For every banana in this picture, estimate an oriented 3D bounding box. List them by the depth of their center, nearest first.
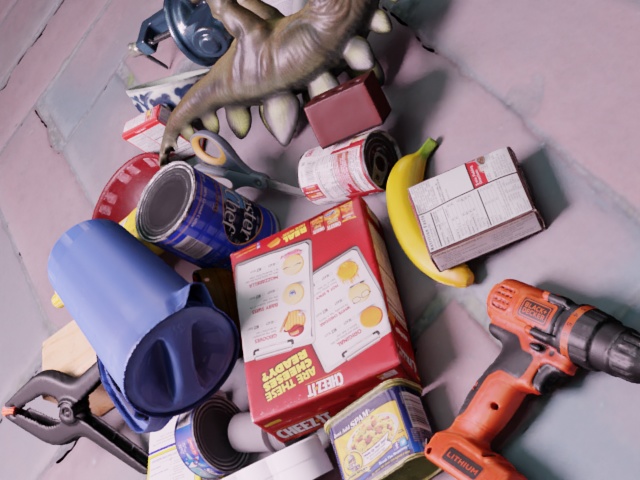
[{"bbox_3d":[0.105,-0.022,1.100,0.070,0.037,0.198,-34,47,28],"label":"banana"}]

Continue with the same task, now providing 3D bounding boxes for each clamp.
[{"bbox_3d":[-0.288,0.211,1.283,0.210,0.036,0.164,-12,96,25],"label":"clamp"}]

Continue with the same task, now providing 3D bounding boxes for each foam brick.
[{"bbox_3d":[0.030,-0.142,1.163,0.078,0.051,0.053,-21,17,22],"label":"foam brick"}]

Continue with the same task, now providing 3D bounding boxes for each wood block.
[{"bbox_3d":[-0.246,0.129,1.331,0.206,0.090,0.090,-34,47,28],"label":"wood block"}]

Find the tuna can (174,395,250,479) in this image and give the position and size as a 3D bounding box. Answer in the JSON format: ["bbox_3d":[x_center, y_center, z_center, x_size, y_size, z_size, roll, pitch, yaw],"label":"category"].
[{"bbox_3d":[-0.116,0.214,1.153,0.034,0.086,0.086,-27,50,34],"label":"tuna can"}]

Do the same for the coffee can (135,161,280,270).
[{"bbox_3d":[-0.132,-0.018,1.260,0.103,0.140,0.103,-24,52,35],"label":"coffee can"}]

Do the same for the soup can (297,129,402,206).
[{"bbox_3d":[0.032,-0.079,1.184,0.102,0.068,0.068,-12,60,42],"label":"soup can"}]

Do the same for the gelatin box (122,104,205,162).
[{"bbox_3d":[-0.211,-0.141,1.451,0.073,0.089,0.030,-19,53,38],"label":"gelatin box"}]

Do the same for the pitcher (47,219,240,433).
[{"bbox_3d":[-0.206,0.084,1.161,0.149,0.145,0.243,-39,44,-12],"label":"pitcher"}]

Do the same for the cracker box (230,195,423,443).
[{"bbox_3d":[0.002,0.080,1.101,0.164,0.072,0.214,-25,51,16],"label":"cracker box"}]

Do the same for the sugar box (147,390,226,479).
[{"bbox_3d":[-0.150,0.258,1.194,0.093,0.048,0.176,-26,48,34],"label":"sugar box"}]

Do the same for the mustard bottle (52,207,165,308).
[{"bbox_3d":[-0.272,0.032,1.347,0.192,0.058,0.096,-35,28,25],"label":"mustard bottle"}]

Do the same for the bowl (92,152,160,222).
[{"bbox_3d":[-0.239,-0.035,1.444,0.162,0.055,0.162,-24,52,35],"label":"bowl"}]

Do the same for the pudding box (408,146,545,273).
[{"bbox_3d":[0.150,-0.031,1.037,0.113,0.039,0.090,-24,51,13],"label":"pudding box"}]

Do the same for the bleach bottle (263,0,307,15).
[{"bbox_3d":[-0.036,-0.314,1.394,0.103,0.068,0.250,-14,54,30],"label":"bleach bottle"}]

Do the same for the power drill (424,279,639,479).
[{"bbox_3d":[0.185,0.137,0.915,0.185,0.057,0.187,25,84,53],"label":"power drill"}]

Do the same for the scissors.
[{"bbox_3d":[-0.082,-0.088,1.273,0.202,0.096,0.016,3,34,36],"label":"scissors"}]

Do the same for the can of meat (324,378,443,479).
[{"bbox_3d":[0.061,0.194,1.007,0.102,0.057,0.084,-39,47,24],"label":"can of meat"}]
